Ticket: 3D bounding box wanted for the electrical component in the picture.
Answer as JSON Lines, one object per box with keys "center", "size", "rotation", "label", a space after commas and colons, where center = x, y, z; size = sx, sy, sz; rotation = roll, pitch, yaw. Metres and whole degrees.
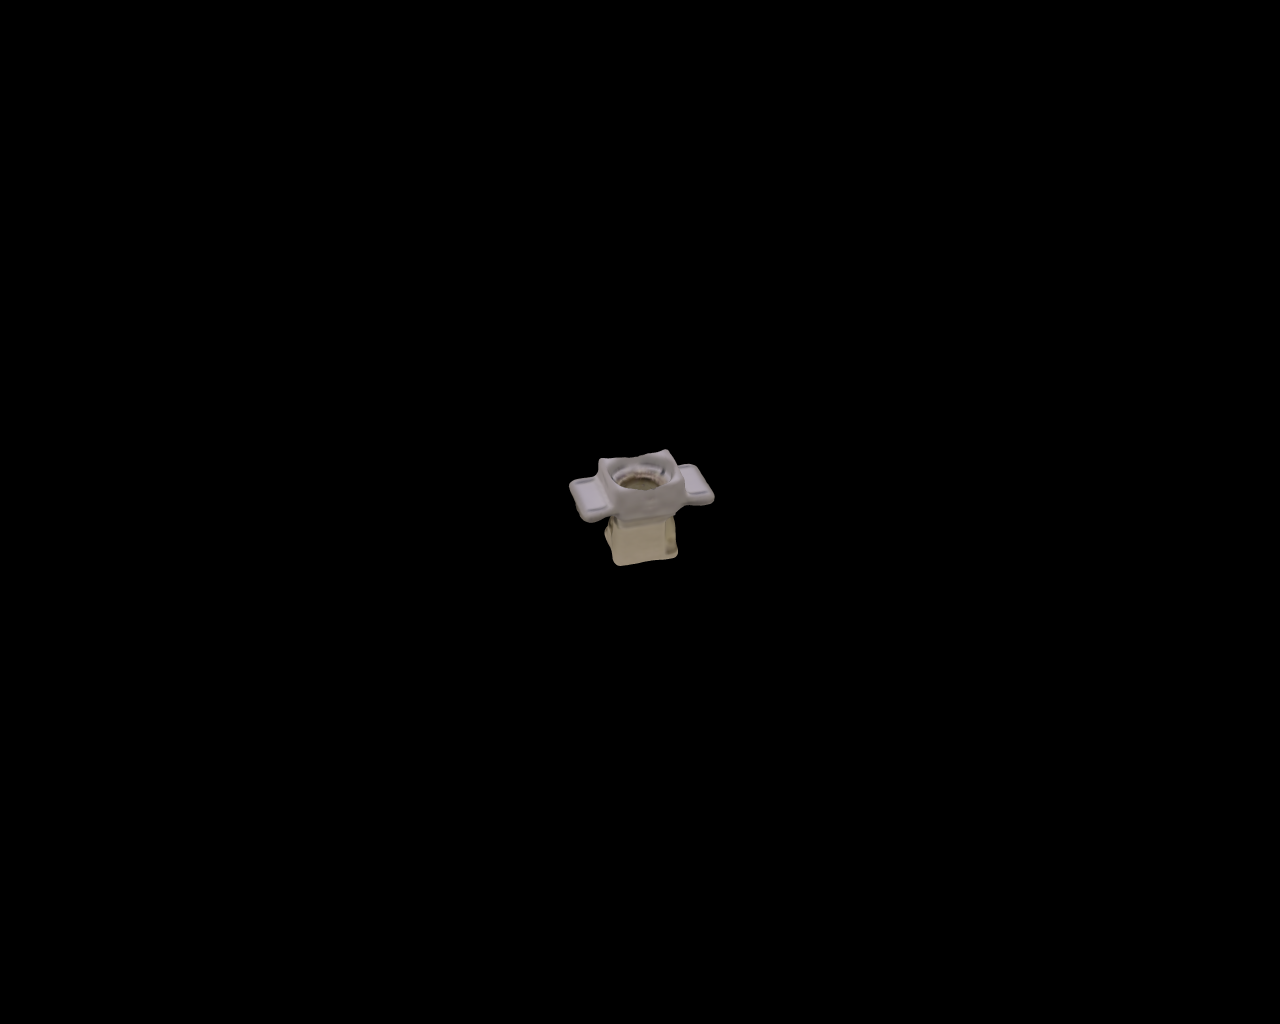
{"center": [0.001, -0.003, 0.650], "size": [0.081, 0.063, 0.042], "rotation": [-8, 36, -11], "label": "electrical component"}
